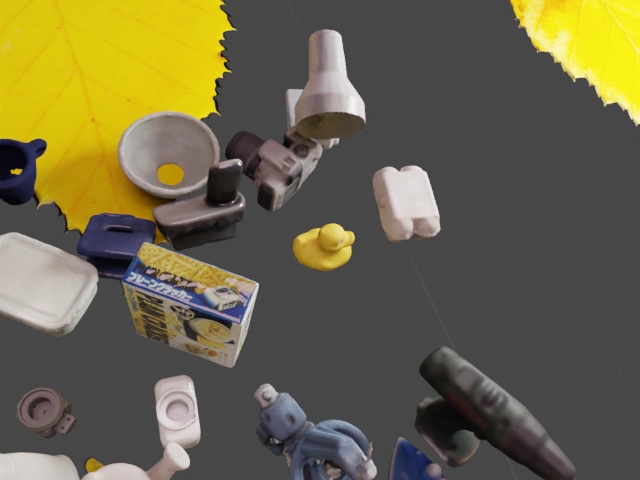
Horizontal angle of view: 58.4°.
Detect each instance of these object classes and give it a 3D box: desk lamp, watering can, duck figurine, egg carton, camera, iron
[{"bbox_3d":[0.001,-0.248,1.019,0.118,0.213,0.203,-1,64,-13],"label":"desk lamp"},{"bbox_3d":[-0.239,0.316,0.689,0.101,0.194,0.173,28,61,3],"label":"watering can"},{"bbox_3d":[0.009,0.003,0.965,0.105,0.086,0.077,1,63,-12],"label":"duck figurine"},{"bbox_3d":[0.154,-0.067,1.043,0.107,0.069,0.150,-5,65,-15],"label":"egg carton"},{"bbox_3d":[-0.087,-0.148,1.013,0.136,0.100,0.143,36,62,7],"label":"camera"},{"bbox_3d":[0.164,0.390,0.772,0.119,0.141,0.258,-9,66,-17],"label":"iron"}]

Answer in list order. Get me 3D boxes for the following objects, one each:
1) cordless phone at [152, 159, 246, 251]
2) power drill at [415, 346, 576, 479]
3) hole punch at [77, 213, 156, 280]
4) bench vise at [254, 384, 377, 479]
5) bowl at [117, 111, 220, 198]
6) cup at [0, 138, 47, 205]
[{"bbox_3d":[-0.188,-0.069,0.901,0.148,0.185,0.094,-19,69,-21],"label":"cordless phone"},{"bbox_3d":[0.222,0.260,0.813,0.076,0.208,0.229,-39,77,-26],"label":"power drill"},{"bbox_3d":[-0.314,0.001,0.891,0.109,0.091,0.101,6,62,-10],"label":"hole punch"},{"bbox_3d":[-0.011,0.277,0.745,0.207,0.219,0.122,29,61,3],"label":"bench vise"},{"bbox_3d":[-0.256,-0.134,0.982,0.167,0.074,0.167,5,63,-10],"label":"bowl"},{"bbox_3d":[-0.478,-0.106,0.907,0.091,0.095,0.118,41,62,9],"label":"cup"}]
